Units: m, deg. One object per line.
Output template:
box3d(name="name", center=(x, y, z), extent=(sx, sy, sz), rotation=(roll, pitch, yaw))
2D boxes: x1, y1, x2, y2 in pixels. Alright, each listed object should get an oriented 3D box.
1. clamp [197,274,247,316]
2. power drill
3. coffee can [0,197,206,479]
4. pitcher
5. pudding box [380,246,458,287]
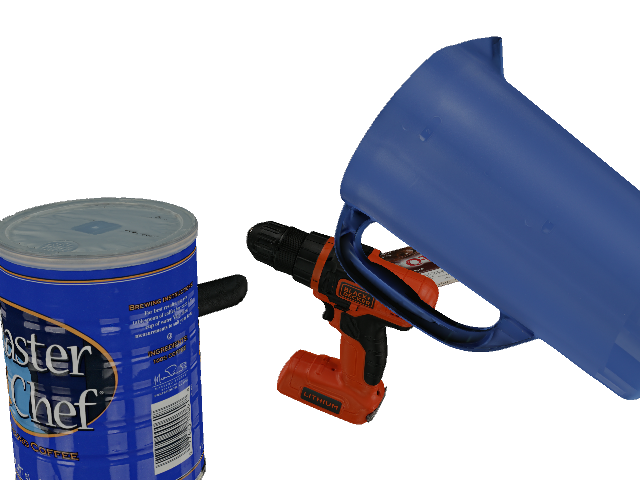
box3d(name="clamp", center=(-0.150, 0.045, 0.779), extent=(0.120, 0.039, 0.171), rotation=(34, 49, 26))
box3d(name="power drill", center=(0.007, 0.078, 1.009), extent=(0.184, 0.188, 0.057), rotation=(22, 42, 13))
box3d(name="coffee can", center=(-0.113, 0.058, 0.557), extent=(0.103, 0.140, 0.103), rotation=(0, 18, 0))
box3d(name="pitcher", center=(0.135, -0.001, 0.703), extent=(0.144, 0.243, 0.149), rotation=(-42, -15, -34))
box3d(name="pudding box", center=(0.152, 0.039, 1.589), extent=(0.113, 0.039, 0.090), rotation=(-17, 25, -20))
